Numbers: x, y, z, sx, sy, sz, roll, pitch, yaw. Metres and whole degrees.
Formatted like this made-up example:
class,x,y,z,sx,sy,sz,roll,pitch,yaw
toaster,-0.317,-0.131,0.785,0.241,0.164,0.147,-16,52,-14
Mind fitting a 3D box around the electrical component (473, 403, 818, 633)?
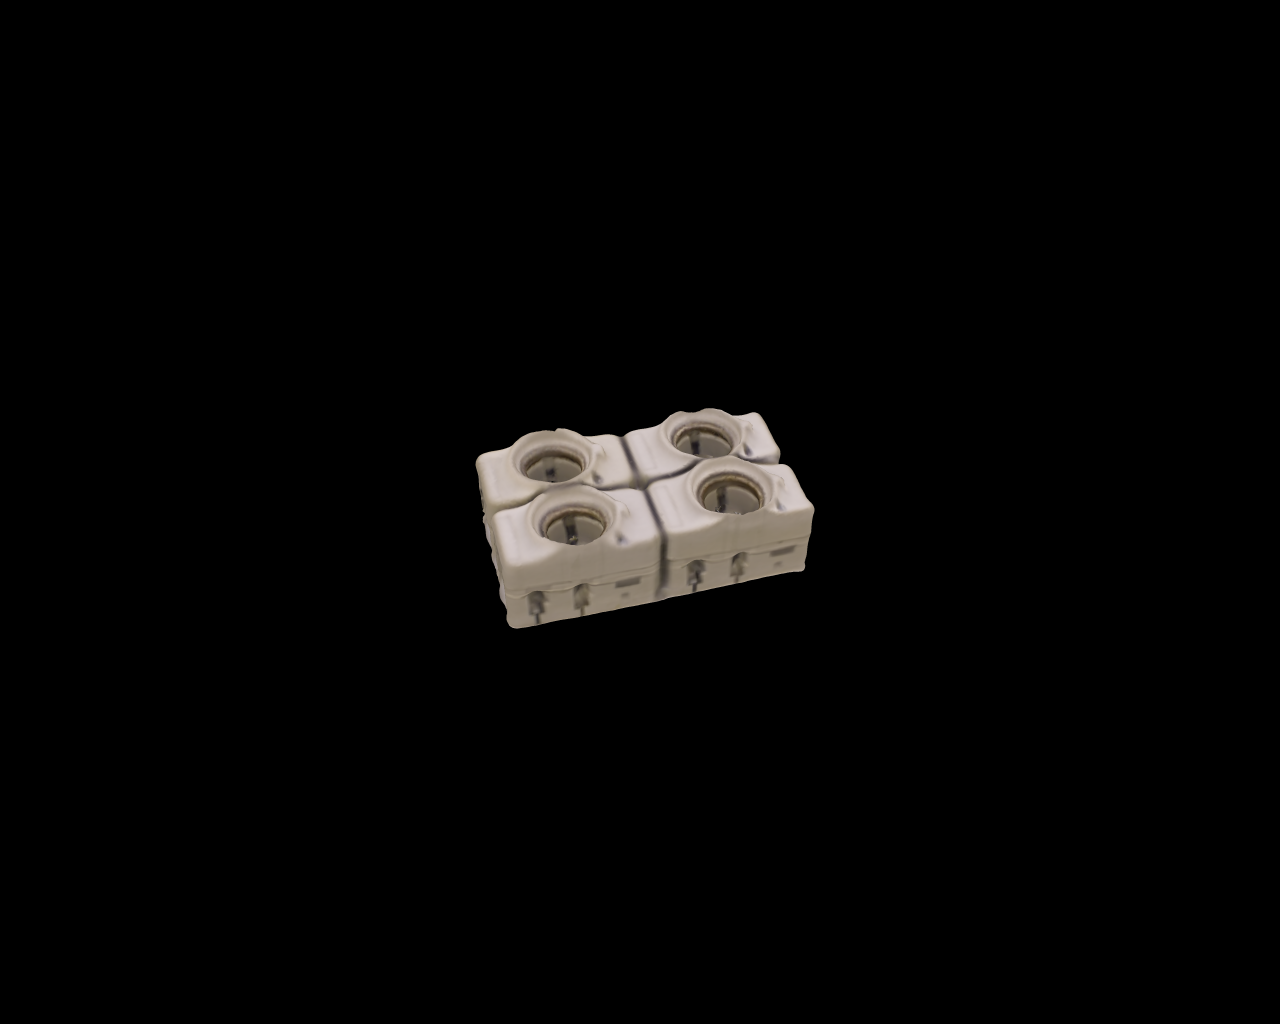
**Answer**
class,x,y,z,sx,sy,sz,roll,pitch,yaw
electrical component,0.001,-0.003,0.650,0.186,0.060,0.105,-10,43,-11
